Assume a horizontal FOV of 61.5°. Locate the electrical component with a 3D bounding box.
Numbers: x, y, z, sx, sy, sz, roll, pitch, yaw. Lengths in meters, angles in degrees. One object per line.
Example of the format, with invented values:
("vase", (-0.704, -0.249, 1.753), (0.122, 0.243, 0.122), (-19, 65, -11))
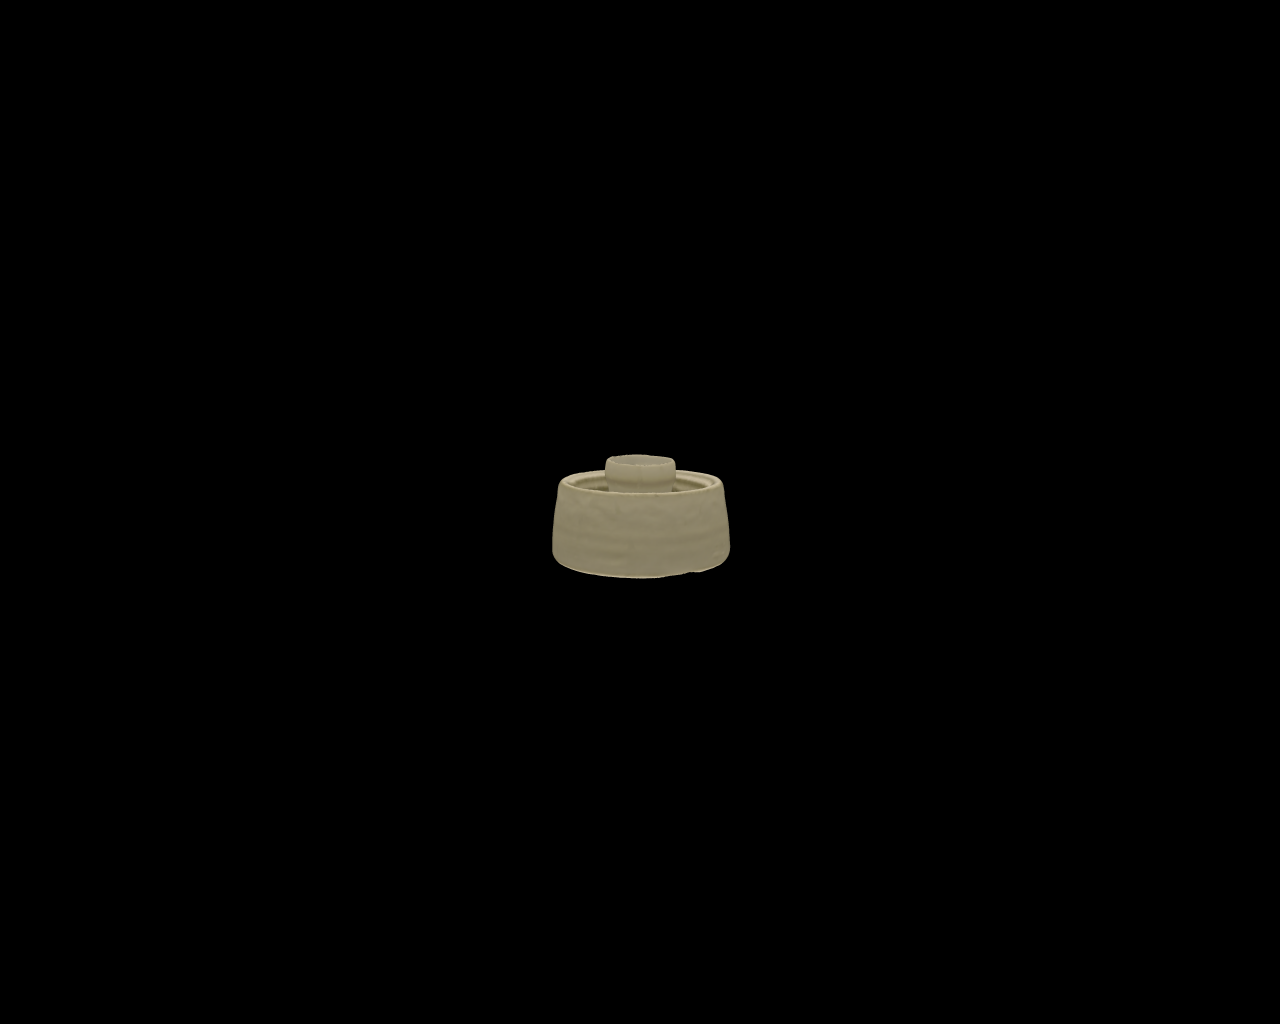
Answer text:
("electrical component", (0.001, -0.003, 0.650), (0.108, 0.060, 0.108), (0, 11, 0))
